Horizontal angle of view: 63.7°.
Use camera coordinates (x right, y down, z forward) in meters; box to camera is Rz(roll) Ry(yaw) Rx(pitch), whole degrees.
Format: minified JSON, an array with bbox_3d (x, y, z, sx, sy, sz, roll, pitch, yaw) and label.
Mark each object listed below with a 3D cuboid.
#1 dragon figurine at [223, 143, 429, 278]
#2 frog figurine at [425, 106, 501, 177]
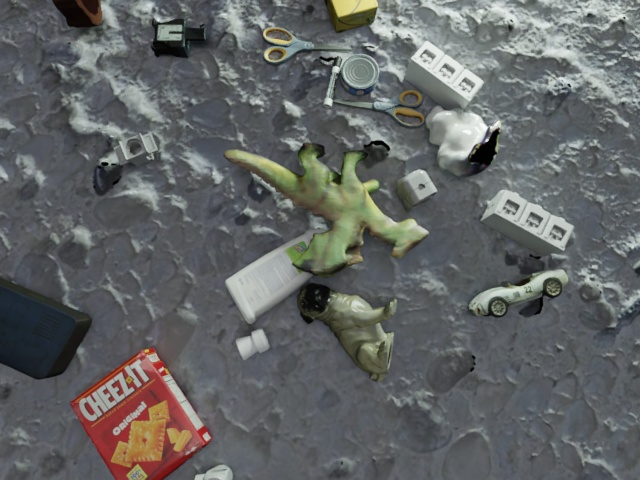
[{"bbox_3d":[0.003,-0.050,0.995,0.410,0.120,0.247,5,65,0],"label":"dragon figurine"},{"bbox_3d":[0.287,-0.209,1.083,0.161,0.121,0.137,30,88,41],"label":"frog figurine"}]
